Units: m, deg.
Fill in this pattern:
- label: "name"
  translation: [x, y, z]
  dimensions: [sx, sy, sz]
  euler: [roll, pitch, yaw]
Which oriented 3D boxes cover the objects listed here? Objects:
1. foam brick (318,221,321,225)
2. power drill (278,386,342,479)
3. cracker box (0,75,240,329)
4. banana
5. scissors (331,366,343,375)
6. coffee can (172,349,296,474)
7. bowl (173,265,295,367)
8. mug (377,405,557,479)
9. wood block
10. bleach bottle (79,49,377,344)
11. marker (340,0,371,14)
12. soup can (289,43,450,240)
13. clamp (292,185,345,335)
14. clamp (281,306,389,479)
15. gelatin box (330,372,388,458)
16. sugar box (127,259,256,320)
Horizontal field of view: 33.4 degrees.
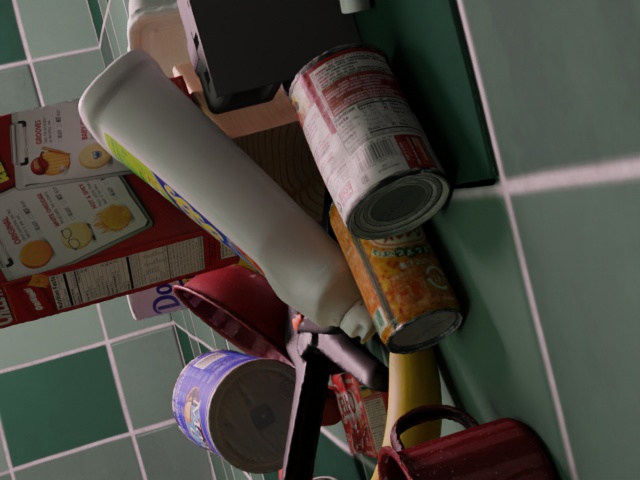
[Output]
- label: "foam brick"
  translation: [-0.006, 0.001, 0.899]
  dimensions: [0.078, 0.051, 0.053]
  euler: [-134, 30, -65]
- label: "power drill"
  translation: [-0.015, 0.239, 1.053]
  dimensions: [0.185, 0.057, 0.187]
  euler: [-170, 89, -72]
- label: "cracker box"
  translation: [-0.187, -0.031, 0.848]
  dimensions: [0.072, 0.213, 0.164]
  euler: [93, 157, -55]
- label: "banana"
  translation: [0.049, 0.137, 0.698]
  dimensions: [0.037, 0.197, 0.069]
  euler: [-17, 123, 39]
- label: "scissors"
  translation: [-0.003, 0.090, 1.065]
  dimensions: [0.202, 0.016, 0.096]
  euler: [-178, 73, -76]
- label: "coffee can"
  translation: [-0.075, 0.159, 1.014]
  dimensions: [0.140, 0.102, 0.103]
  euler: [-5, 100, 69]
- label: "bowl"
  translation: [-0.062, 0.072, 1.031]
  dimensions: [0.162, 0.055, 0.162]
  euler: [33, 166, 9]
- label: "mug"
  translation: [0.083, 0.145, 0.625]
  dimensions: [0.117, 0.081, 0.093]
  euler: [-118, 18, -44]
- label: "wood block"
  translation: [-0.055, -0.090, 0.911]
  dimensions: [0.206, 0.090, 0.090]
  euler: [-128, 25, -59]
- label: "bleach bottle"
  translation: [-0.054, -0.023, 0.745]
  dimensions: [0.251, 0.068, 0.102]
  euler: [41, 170, 15]
- label: "marker"
  translation: [0.012, -0.203, 0.665]
  dimensions: [0.020, 0.020, 0.121]
  euler: [-143, 39, -69]
- label: "soup can"
  translation: [0.029, -0.060, 0.648]
  dimensions: [0.068, 0.068, 0.102]
  euler: [97, 154, -58]
- label: "clamp"
  translation: [0.020, 0.024, 0.800]
  dimensions: [0.172, 0.039, 0.120]
  euler: [106, 152, -42]
- label: "clamp"
  translation: [0.007, 0.087, 0.897]
  dimensions: [0.165, 0.036, 0.210]
  euler: [-50, 34, 43]
- label: "gelatin box"
  translation: [0.039, 0.148, 0.926]
  dimensions: [0.089, 0.030, 0.073]
  euler: [147, 109, -75]
- label: "sugar box"
  translation: [-0.117, 0.017, 1.097]
  dimensions: [0.048, 0.176, 0.093]
  euler: [-134, 32, -65]
